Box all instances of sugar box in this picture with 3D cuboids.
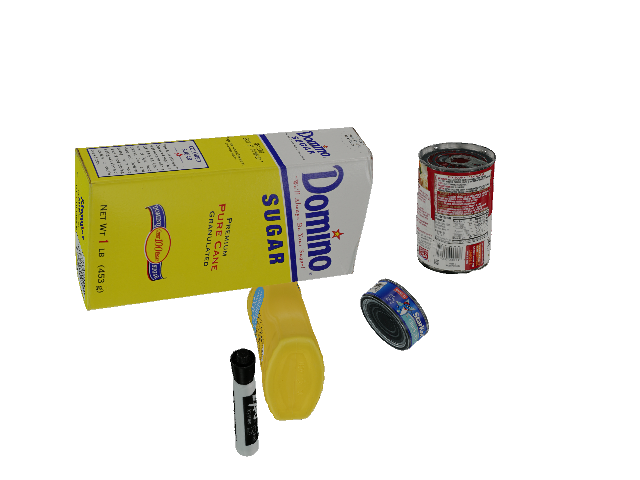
[{"bbox_3d":[-0.058,-0.015,0.648,0.176,0.093,0.048,-6,39,-20],"label":"sugar box"}]

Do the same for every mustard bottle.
[{"bbox_3d":[-0.040,0.088,1.068,0.058,0.096,0.192,-3,28,-10],"label":"mustard bottle"}]

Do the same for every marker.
[{"bbox_3d":[-0.058,0.126,0.826,0.020,0.020,0.121,1,-45,-1],"label":"marker"}]

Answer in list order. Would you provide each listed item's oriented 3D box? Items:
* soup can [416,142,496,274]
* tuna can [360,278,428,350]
[{"bbox_3d":[0.121,-0.029,0.957,0.068,0.102,0.068,-1,24,0],"label":"soup can"},{"bbox_3d":[0.088,0.090,1.284,0.033,0.086,0.086,-38,17,-23],"label":"tuna can"}]
